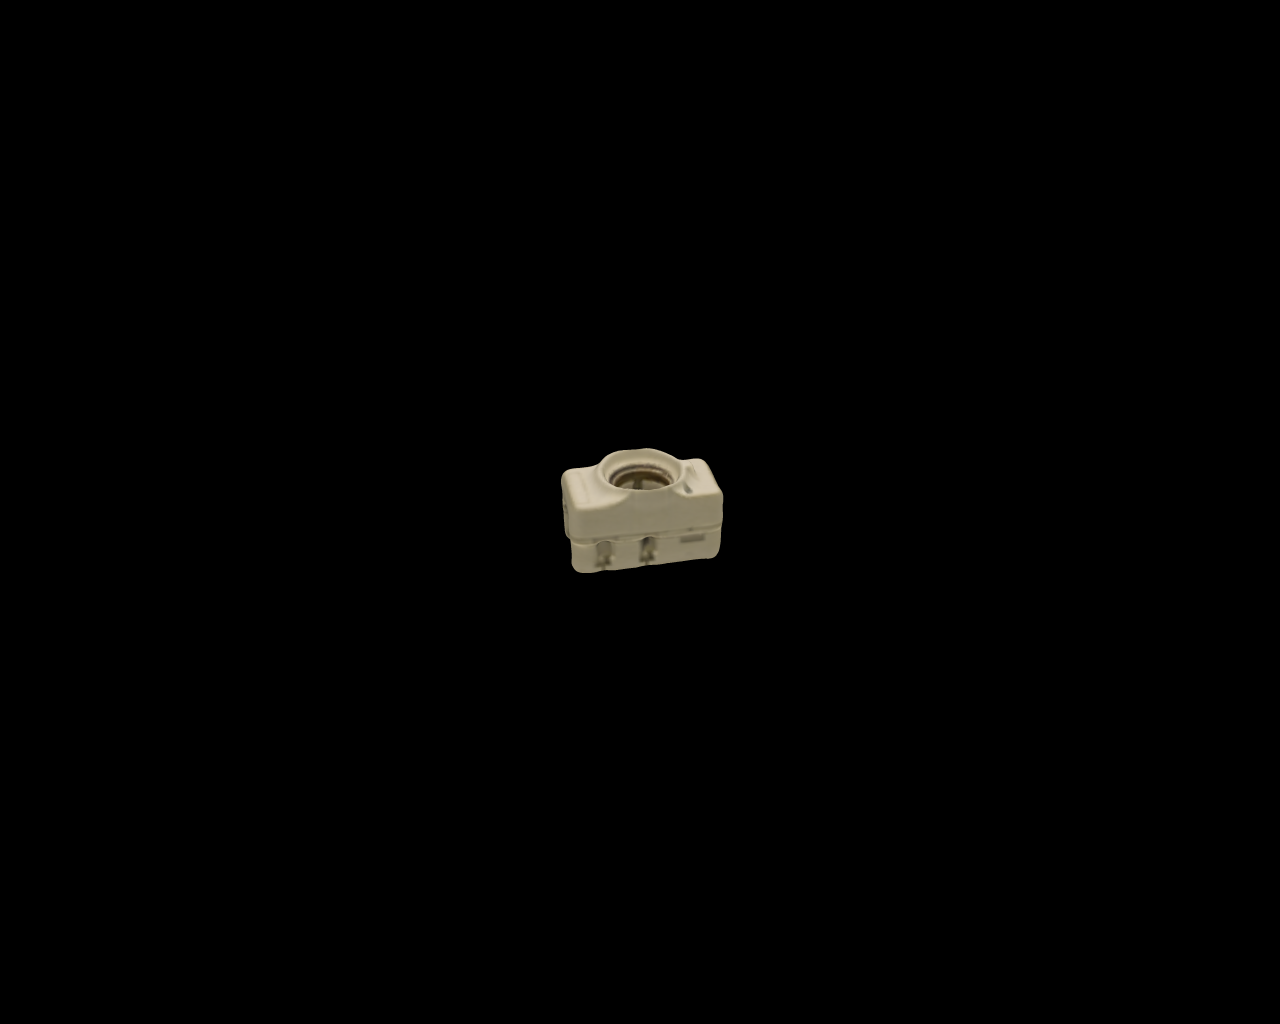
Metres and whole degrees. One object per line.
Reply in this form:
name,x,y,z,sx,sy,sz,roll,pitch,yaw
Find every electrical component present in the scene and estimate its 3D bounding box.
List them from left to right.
electrical component,0.001,-0.003,0.650,0.089,0.055,0.050,-6,32,-9
